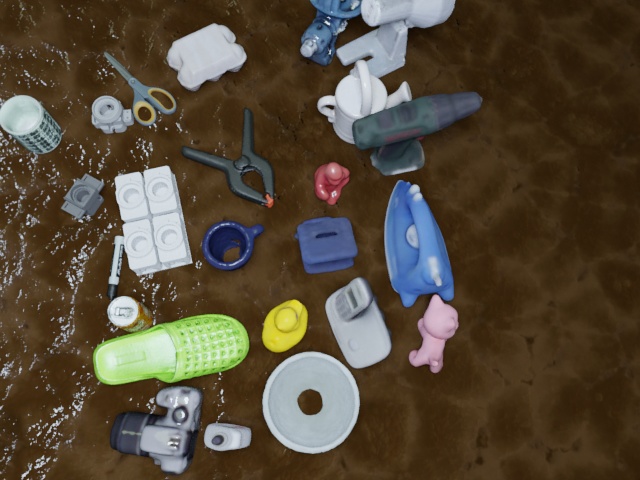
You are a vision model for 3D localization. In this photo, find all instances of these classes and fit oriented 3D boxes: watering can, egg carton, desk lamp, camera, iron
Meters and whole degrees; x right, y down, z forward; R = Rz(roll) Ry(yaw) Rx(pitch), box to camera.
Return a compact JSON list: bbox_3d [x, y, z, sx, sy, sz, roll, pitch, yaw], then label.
[{"bbox_3d":[0.086,-0.274,1.102,0.173,0.194,0.101,-27,77,-9],"label":"watering can"},{"bbox_3d":[-0.234,-0.378,1.182,0.150,0.069,0.107,-30,78,-10],"label":"egg carton"},{"bbox_3d":[0.148,-0.432,1.139,0.203,0.213,0.118,-30,78,-10],"label":"desk lamp"},{"bbox_3d":[-0.279,0.316,0.972,0.137,0.101,0.143,8,74,0],"label":"camera"},{"bbox_3d":[0.182,-0.014,1.062,0.118,0.141,0.258,-9,75,-5],"label":"iron"}]

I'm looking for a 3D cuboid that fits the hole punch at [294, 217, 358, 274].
[{"bbox_3d":[0.010,0.004,1.076,0.108,0.091,0.101,-10,75,-5],"label":"hole punch"}]

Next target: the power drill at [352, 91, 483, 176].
[{"bbox_3d":[0.170,-0.201,1.078,0.229,0.208,0.075,-13,75,-6],"label":"power drill"}]

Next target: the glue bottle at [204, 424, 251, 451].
[{"bbox_3d":[-0.157,0.324,0.938,0.078,0.173,0.037,4,74,-1],"label":"glue bottle"}]

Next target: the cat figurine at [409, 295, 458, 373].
[{"bbox_3d":[0.210,0.169,1.025,0.067,0.118,0.128,14,74,2],"label":"cat figurine"}]

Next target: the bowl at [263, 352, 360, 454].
[{"bbox_3d":[-0.016,0.284,1.006,0.167,0.075,0.167,1,75,-2],"label":"bowl"}]

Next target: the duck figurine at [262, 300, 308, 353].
[{"bbox_3d":[-0.064,0.152,1.035,0.077,0.086,0.105,33,76,7],"label":"duck figurine"}]

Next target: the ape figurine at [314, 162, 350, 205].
[{"bbox_3d":[0.023,-0.120,1.110,0.078,0.092,0.076,-25,77,-9],"label":"ape figurine"}]

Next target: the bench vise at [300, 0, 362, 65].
[{"bbox_3d":[0.031,-0.465,1.140,0.121,0.220,0.207,9,74,0],"label":"bench vise"}]

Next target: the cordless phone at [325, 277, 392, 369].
[{"bbox_3d":[0.073,0.141,0.992,0.094,0.185,0.147,-24,77,-8],"label":"cordless phone"}]

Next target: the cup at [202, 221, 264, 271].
[{"bbox_3d":[-0.155,0.013,1.065,0.118,0.095,0.091,-30,78,-10],"label":"cup"}]
